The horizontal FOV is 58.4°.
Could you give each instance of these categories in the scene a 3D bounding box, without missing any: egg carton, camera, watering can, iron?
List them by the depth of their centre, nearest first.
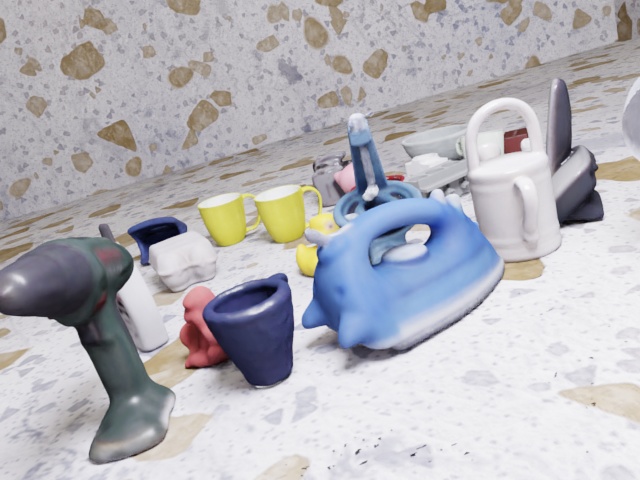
[{"bbox_3d":[0.098,0.015,0.625,0.259,0.141,0.118,-24,18,-26],"label":"iron"},{"bbox_3d":[0.233,-0.081,0.723,0.101,0.194,0.172,-21,17,-16],"label":"watering can"},{"bbox_3d":[-0.238,0.035,0.999,0.107,0.069,0.150,-22,17,-21],"label":"egg carton"},{"bbox_3d":[0.056,-0.149,1.279,0.136,0.101,0.143,-13,17,9],"label":"camera"}]

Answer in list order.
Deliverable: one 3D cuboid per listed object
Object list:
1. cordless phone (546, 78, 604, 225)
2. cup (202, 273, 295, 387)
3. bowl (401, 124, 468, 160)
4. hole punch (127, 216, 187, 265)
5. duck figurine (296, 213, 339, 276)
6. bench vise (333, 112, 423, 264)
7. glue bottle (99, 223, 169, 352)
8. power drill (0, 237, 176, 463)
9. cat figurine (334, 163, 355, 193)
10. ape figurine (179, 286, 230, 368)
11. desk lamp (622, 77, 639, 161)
[{"bbox_3d":[0.330,-0.123,0.790,0.094,0.185,0.148,-9,17,20],"label":"cordless phone"},{"bbox_3d":[-0.057,0.093,0.593,0.091,0.095,0.118,-6,19,29],"label":"cup"},{"bbox_3d":[0.278,-0.214,1.338,0.167,0.075,0.167,-14,16,5],"label":"bowl"},{"bbox_3d":[-0.334,-0.009,1.193,0.108,0.091,0.101,-15,16,1],"label":"hole punch"},{"bbox_3d":[0.008,0.003,0.848,0.104,0.086,0.078,-7,18,26],"label":"duck figurine"},{"bbox_3d":[0.061,-0.069,0.796,0.121,0.220,0.207,-19,17,-12],"label":"bench vise"},{"bbox_3d":[-0.252,0.059,0.746,0.037,0.173,0.077,-28,21,-36],"label":"glue bottle"},{"bbox_3d":[-0.208,0.092,0.534,0.075,0.209,0.229,-16,16,-3],"label":"power drill"},{"bbox_3d":[0.081,-0.099,1.063,0.067,0.118,0.127,-23,18,-23],"label":"cat figurine"},{"bbox_3d":[-0.130,0.096,0.655,0.076,0.092,0.077,-22,18,-21],"label":"ape figurine"},{"bbox_3d":[0.408,-0.109,0.621,0.117,0.214,0.204,-3,20,36],"label":"desk lamp"}]
